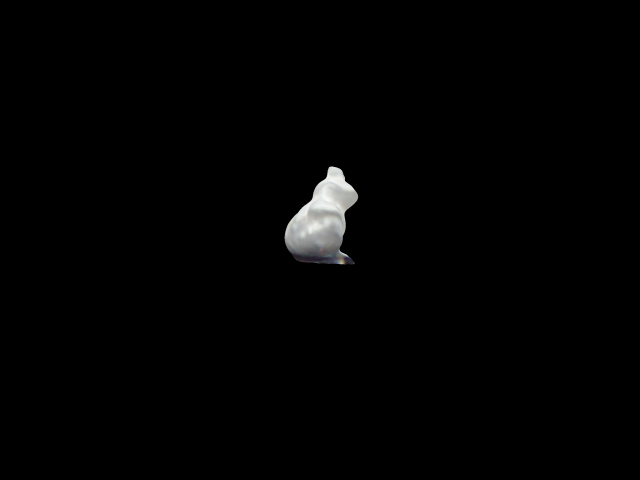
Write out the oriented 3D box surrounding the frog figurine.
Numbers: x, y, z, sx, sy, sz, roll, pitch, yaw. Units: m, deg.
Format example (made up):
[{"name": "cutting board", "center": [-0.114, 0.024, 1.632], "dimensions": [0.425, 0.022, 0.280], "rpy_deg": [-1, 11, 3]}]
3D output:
[{"name": "frog figurine", "center": [0.003, -0.043, 0.850], "dimensions": [0.123, 0.159, 0.137], "rpy_deg": [0, 1, 0]}]
